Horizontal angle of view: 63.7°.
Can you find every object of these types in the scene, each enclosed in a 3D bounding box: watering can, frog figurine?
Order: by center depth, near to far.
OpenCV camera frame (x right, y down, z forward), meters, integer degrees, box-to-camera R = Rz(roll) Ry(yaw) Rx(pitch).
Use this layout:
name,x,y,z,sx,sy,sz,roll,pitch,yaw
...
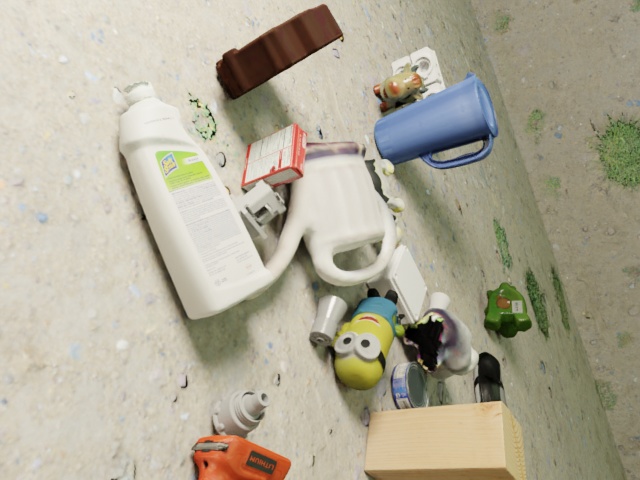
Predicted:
name,x,y,z,sx,sy,sz,roll,pitch,yaw
watering can,0.002,-0.038,0.751,0.349,0.103,0.225,-9,81,-49
frog figurine,0.239,0.203,0.970,0.157,0.138,0.123,35,83,-42
